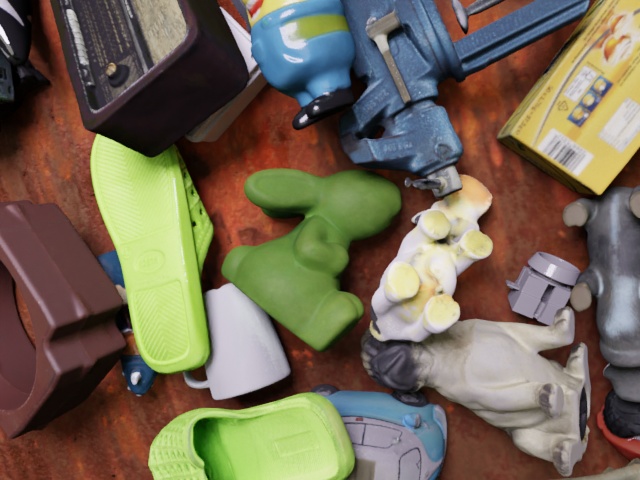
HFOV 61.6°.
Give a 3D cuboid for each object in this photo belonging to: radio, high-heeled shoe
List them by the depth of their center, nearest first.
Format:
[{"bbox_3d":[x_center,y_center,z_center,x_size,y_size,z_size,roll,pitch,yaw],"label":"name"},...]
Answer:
[{"bbox_3d":[-0.160,-0.193,0.473,0.131,0.073,0.230,-34,61,18],"label":"radio"},{"bbox_3d":[-0.274,-0.286,0.509,0.145,0.086,0.249,-28,77,1],"label":"high-heeled shoe"}]

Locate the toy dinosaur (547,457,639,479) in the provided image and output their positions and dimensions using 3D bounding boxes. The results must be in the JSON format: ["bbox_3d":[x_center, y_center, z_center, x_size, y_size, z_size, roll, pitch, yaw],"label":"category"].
[{"bbox_3d":[0.087,0.310,0.490,0.198,0.105,0.471,16,130,-25],"label":"toy dinosaur"}]

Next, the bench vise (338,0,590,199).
[{"bbox_3d":[0.117,-0.159,0.449,0.241,0.128,0.223,-24,73,19],"label":"bench vise"}]

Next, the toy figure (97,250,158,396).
[{"bbox_3d":[-0.205,0.088,0.573,0.058,0.064,0.154,-21,93,2],"label":"toy figure"}]

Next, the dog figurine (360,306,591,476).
[{"bbox_3d":[0.149,0.138,0.521,0.191,0.121,0.172,-3,124,37],"label":"dog figurine"}]

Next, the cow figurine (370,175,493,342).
[{"bbox_3d":[0.104,0.018,0.495,0.068,0.098,0.167,34,58,3],"label":"cow figurine"}]

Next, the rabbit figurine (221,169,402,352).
[{"bbox_3d":[-0.001,-0.002,0.520,0.159,0.121,0.170,38,83,9],"label":"rabbit figurine"}]

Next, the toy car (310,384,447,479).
[{"bbox_3d":[0.046,0.206,0.529,0.162,0.103,0.109,8,98,6],"label":"toy car"}]

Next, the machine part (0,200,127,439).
[{"bbox_3d":[-0.301,0.076,0.544,0.201,0.087,0.201,51,121,12],"label":"machine part"}]

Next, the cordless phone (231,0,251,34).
[{"bbox_3d":[-0.015,-0.283,0.486,0.184,0.089,0.146,-32,91,7],"label":"cordless phone"}]

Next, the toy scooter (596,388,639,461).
[{"bbox_3d":[0.357,0.186,0.484,0.184,0.075,0.135,-10,125,30],"label":"toy scooter"}]

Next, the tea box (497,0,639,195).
[{"bbox_3d":[0.248,-0.134,0.468,0.098,0.068,0.169,37,100,2],"label":"tea box"}]

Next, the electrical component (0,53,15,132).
[{"bbox_3d":[-0.370,-0.158,0.522,0.134,0.058,0.114,-2,98,8],"label":"electrical component"}]

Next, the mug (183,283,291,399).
[{"bbox_3d":[-0.094,0.102,0.554,0.110,0.081,0.107,-17,83,15],"label":"mug"}]

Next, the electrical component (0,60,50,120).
[{"bbox_3d":[-0.361,-0.168,0.573,0.119,0.048,0.074,-29,92,10],"label":"electrical component"}]

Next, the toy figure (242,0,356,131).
[{"bbox_3d":[-0.019,-0.184,0.425,0.082,0.089,0.180,-13,102,41],"label":"toy figure"}]

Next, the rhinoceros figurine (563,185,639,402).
[{"bbox_3d":[0.268,0.045,0.471,0.073,0.112,0.190,-10,80,34],"label":"rhinoceros figurine"}]
